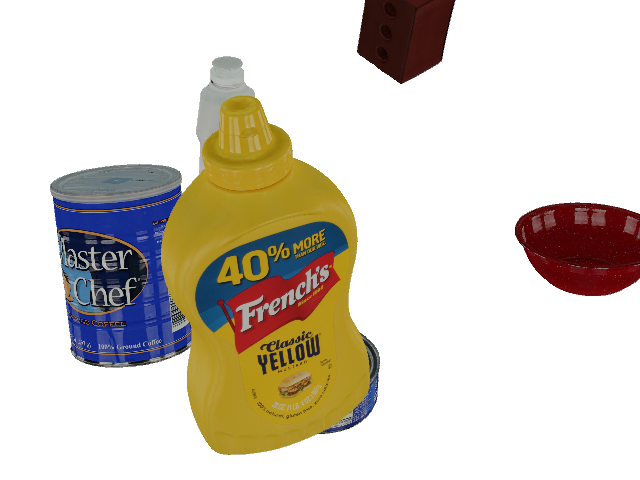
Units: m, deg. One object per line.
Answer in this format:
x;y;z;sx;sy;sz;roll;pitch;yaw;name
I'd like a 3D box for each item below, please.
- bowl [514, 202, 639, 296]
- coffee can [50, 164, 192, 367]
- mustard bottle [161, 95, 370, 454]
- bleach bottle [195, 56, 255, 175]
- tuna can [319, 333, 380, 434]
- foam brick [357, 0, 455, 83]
0.292;0.015;1.164;0.162;0.055;0.162;-1;27;0;bowl
-0.157;0.018;0.859;0.103;0.140;0.103;-3;16;1;coffee can
-0.028;0.016;0.525;0.096;0.191;0.058;-18;38;-16;mustard bottle
-0.089;-0.061;1.042;0.068;0.251;0.102;6;33;5;bleach bottle
-0.002;0.095;0.744;0.086;0.034;0.086;0;32;0;tuna can
0.068;-0.174;0.844;0.051;0.078;0.053;-35;61;-31;foam brick
